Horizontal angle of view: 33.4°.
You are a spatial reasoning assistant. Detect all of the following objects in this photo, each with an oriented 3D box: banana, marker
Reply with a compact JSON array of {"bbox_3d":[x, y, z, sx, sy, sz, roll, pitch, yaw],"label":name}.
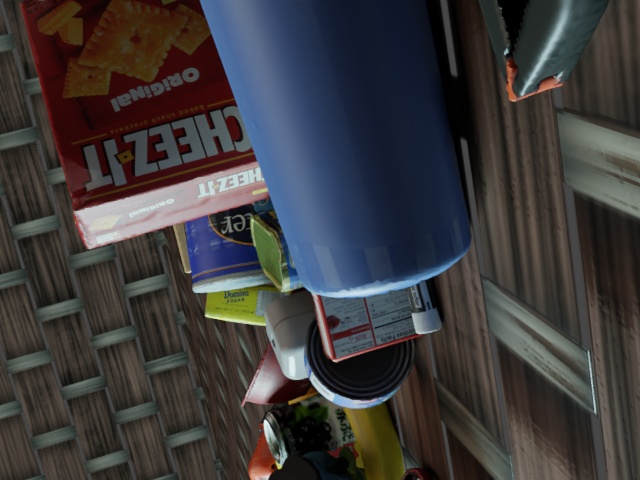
[{"bbox_3d":[0.036,0.163,0.966,0.037,0.069,0.198,-29,85,39],"label":"banana"},{"bbox_3d":[0.062,0.006,0.749,0.020,0.020,0.121,-178,73,-77],"label":"marker"}]

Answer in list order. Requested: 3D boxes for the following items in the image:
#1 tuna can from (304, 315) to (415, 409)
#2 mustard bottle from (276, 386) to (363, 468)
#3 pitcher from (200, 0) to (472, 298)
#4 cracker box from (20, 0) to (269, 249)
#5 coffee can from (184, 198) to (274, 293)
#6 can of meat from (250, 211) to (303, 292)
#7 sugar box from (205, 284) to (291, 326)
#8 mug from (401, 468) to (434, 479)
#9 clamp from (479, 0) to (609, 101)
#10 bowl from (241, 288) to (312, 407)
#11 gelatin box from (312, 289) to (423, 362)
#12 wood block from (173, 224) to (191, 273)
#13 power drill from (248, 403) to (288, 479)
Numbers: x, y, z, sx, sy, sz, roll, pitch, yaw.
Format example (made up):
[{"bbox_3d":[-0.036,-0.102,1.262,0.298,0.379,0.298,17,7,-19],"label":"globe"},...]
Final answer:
[{"bbox_3d":[0.030,0.088,0.838,0.034,0.086,0.086,102,150,-67],"label":"tuna can"},{"bbox_3d":[0.004,0.227,1.101,0.058,0.096,0.191,175,80,-69],"label":"mustard bottle"},{"bbox_3d":[0.005,-0.096,0.631,0.149,0.145,0.243,-45,-59,-64],"label":"pitcher"},{"bbox_3d":[-0.139,-0.119,0.867,0.072,0.164,0.214,88,164,-63],"label":"cracker box"},{"bbox_3d":[-0.084,-0.026,1.040,0.103,0.102,0.140,142,119,-77],"label":"coffee can"},{"bbox_3d":[-0.006,0.001,0.894,0.102,0.083,0.057,-143,41,-69],"label":"can of meat"},{"bbox_3d":[-0.078,0.069,1.210,0.176,0.093,0.048,180,97,-87],"label":"sugar box"},{"bbox_3d":[0.070,0.247,0.885,0.117,0.093,0.082,-70,18,-4],"label":"mug"},{"bbox_3d":[0.086,-0.148,0.411,0.165,0.036,0.210,-130,24,-58],"label":"clamp"},{"bbox_3d":[-0.020,0.098,1.038,0.162,0.055,0.162,50,-115,-90],"label":"bowl"},{"bbox_3d":[0.031,0.040,0.804,0.030,0.073,0.089,-153,47,-75],"label":"gelatin box"},{"bbox_3d":[-0.128,-0.075,1.161,0.090,0.090,0.206,159,96,-84],"label":"wood block"},{"bbox_3d":[-0.014,0.261,1.213,0.184,0.057,0.187,-60,-44,-54],"label":"power drill"}]
